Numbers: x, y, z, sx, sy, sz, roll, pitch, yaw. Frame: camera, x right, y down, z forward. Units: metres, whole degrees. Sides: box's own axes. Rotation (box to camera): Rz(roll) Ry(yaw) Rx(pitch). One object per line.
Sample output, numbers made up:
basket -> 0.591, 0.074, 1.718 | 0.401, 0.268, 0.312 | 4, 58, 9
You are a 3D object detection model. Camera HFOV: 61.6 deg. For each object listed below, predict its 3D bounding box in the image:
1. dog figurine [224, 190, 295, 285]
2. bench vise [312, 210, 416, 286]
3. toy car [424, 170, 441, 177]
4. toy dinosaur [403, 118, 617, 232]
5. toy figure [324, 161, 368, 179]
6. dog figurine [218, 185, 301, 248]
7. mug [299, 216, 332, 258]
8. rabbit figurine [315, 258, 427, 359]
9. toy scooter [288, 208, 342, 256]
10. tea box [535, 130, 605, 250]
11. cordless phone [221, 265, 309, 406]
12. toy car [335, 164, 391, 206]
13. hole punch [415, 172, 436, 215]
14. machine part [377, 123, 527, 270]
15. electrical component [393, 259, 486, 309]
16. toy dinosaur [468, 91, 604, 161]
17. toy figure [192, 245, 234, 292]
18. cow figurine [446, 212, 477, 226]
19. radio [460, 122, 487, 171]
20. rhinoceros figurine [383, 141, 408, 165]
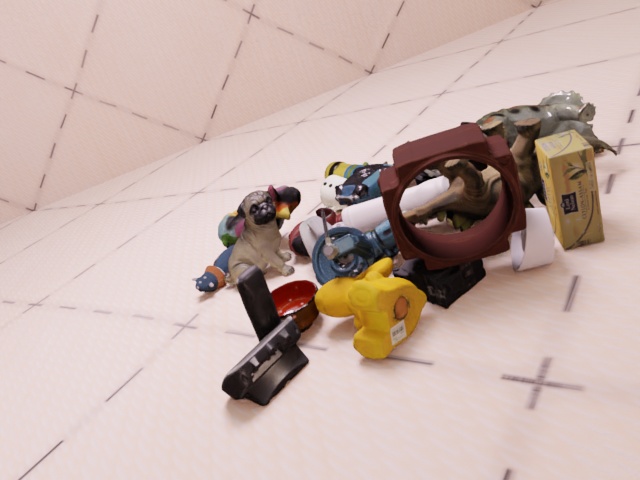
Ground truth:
dog figurine -> -0.157, -0.001, 1.164 | 0.172, 0.190, 0.121 | -27, 24, -8
bench vise -> 0.071, 0.016, 0.965 | 0.224, 0.129, 0.240 | -23, -12, 15
toy car -> 0.244, -0.162, 1.142 | 0.074, 0.056, 0.202 | 24, 16, 5
toy dinosaur -> 0.348, -0.115, 0.966 | 0.471, 0.198, 0.105 | -26, 23, -10
toy figure -> 0.086, -0.169, 1.438 | 0.082, 0.089, 0.180 | -29, 22, -26
dog figurine -> -0.140, -0.055, 1.270 | 0.191, 0.108, 0.219 | -30, 0, -23
mug -> -0.002, -0.003, 1.095 | 0.081, 0.109, 0.107 | -39, 52, 0
rabbit figurine -> 0.072, 0.090, 0.863 | 0.173, 0.121, 0.162 | 2, 28, 44
toy scooter -> -0.002, -0.028, 1.233 | 0.184, 0.075, 0.135 | -27, 24, -17
tea box -> 0.409, -0.082, 0.880 | 0.068, 0.169, 0.098 | -15, 23, 15
cordless phone -> -0.104, 0.143, 0.820 | 0.089, 0.184, 0.146 | 10, 38, 43
toy car -> 0.116, -0.111, 1.273 | 0.109, 0.102, 0.162 | 2, 36, 45
hole punch -> 0.242, -0.101, 1.189 | 0.116, 0.092, 0.142 | 8, 15, -16
machine part -> 0.203, -0.061, 0.829 | 0.201, 0.201, 0.087 | -15, 27, 13
electrical component -> 0.210, 0.048, 0.914 | 0.134, 0.058, 0.115 | -35, 29, -27
toy dinosaur -> 0.403, -0.221, 1.099 | 0.405, 0.131, 0.192 | -7, 21, -7
toy figure -> -0.228, 0.072, 1.236 | 0.064, 0.057, 0.154 | -7, 32, 44
cow figurine -> 0.329, -0.082, 1.073 | 0.167, 0.068, 0.098 | -19, 29, 17
radio -> 0.381, -0.202, 1.237 | 0.131, 0.073, 0.230 | 8, 33, 13
rhinoceros figurine -> 0.238, -0.191, 1.339 | 0.190, 0.112, 0.073 | -35, -5, 1
